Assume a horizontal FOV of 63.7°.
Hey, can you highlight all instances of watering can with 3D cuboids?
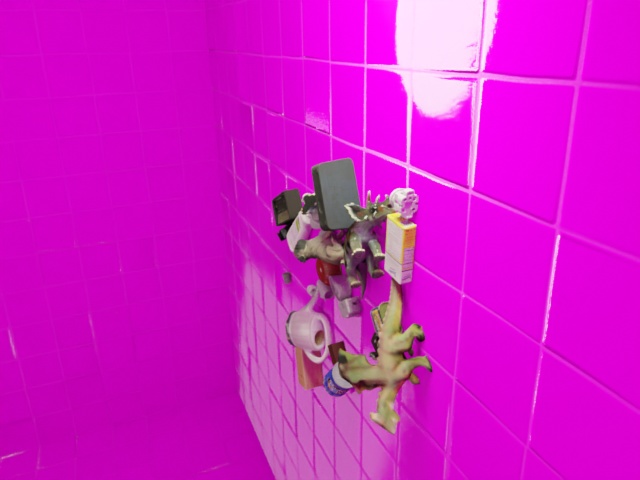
[{"bbox_3d":[-0.044,0.331,2.122,0.223,0.104,0.348,-4,90,43],"label":"watering can"}]

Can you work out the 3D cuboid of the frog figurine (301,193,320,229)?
[{"bbox_3d":[0.006,-0.095,1.890,0.156,0.122,0.140,51,-174,-39],"label":"frog figurine"}]

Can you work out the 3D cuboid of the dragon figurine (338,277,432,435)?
[{"bbox_3d":[0.166,0.319,1.428,0.121,0.244,0.413,137,119,-70],"label":"dragon figurine"}]
